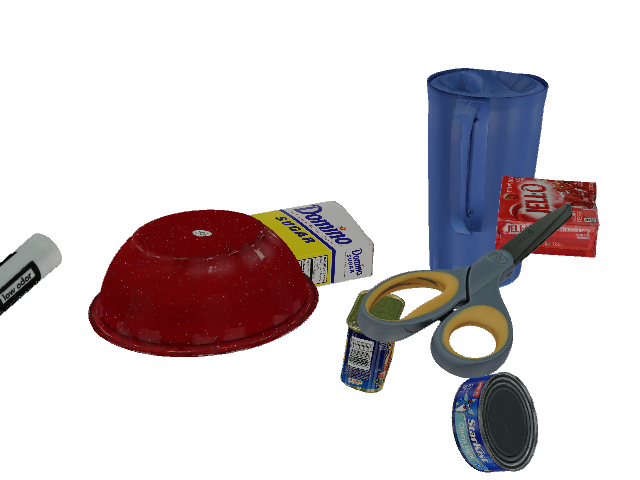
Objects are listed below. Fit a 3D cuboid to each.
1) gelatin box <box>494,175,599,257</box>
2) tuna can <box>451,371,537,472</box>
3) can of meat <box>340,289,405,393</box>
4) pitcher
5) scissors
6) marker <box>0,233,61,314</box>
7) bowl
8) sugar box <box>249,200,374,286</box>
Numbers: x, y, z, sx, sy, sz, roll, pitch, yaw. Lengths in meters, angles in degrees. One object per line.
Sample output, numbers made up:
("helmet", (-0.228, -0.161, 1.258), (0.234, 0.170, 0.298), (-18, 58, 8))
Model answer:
("gelatin box", (0.171, -0.019, 0.808), (0.073, 0.030, 0.089), (5, 25, 11))
("tuna can", (0.153, 0.160, 0.936), (0.034, 0.086, 0.085), (-16, -11, 42))
("can of meat", (0.061, 0.120, 1.267), (0.057, 0.084, 0.102), (13, 26, 9))
("pitcher", (0.180, -0.067, 1.217), (0.149, 0.243, 0.145), (-9, 24, -22))
("scissors", (0.114, 0.028, 0.643), (0.201, 0.016, 0.096), (-19, 43, -31))
("marker", (-0.162, 0.038, 0.475), (0.020, 0.020, 0.121), (0, 35, 39))
("bowl", (-0.082, 0.020, 0.742), (0.162, 0.055, 0.162), (-2, 22, 1))
("sugar box", (-0.047, 0.011, 1.016), (0.176, 0.048, 0.093), (-13, 34, -19))
